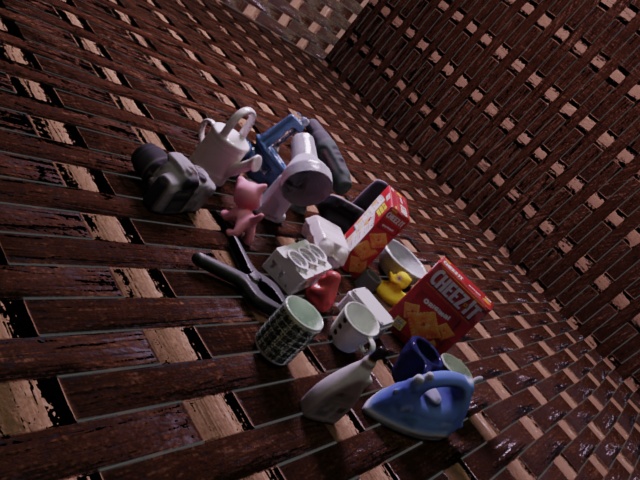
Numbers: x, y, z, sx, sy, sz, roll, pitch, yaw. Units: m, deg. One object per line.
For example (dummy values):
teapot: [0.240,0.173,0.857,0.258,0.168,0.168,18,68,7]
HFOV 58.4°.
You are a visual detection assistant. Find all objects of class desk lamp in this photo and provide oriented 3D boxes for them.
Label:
desk lamp: [-0.074,-0.143,1.368,0.118,0.213,0.202,26,26,-36]

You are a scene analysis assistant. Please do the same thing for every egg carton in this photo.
egg carton: [0.013,0.005,1.432,0.108,0.069,0.150,27,25,-33]

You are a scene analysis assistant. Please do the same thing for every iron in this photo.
iron: [0.208,0.298,1.104,0.259,0.141,0.118,20,30,-44]

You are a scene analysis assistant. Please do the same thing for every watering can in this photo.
watering can: [-0.206,-0.220,1.316,0.173,0.194,0.101,38,21,-8]

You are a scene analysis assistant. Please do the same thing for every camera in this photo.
camera: [-0.292,-0.131,1.126,0.136,0.100,0.143,48,22,16]

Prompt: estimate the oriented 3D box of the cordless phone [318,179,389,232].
cordless phone: [0.100,-0.123,1.668,0.148,0.185,0.094,26,26,-36]

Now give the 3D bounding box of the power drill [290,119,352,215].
power drill: [-0.022,-0.184,1.543,0.229,0.208,0.076,52,23,24]

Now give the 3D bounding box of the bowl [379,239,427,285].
bowl: [0.226,0.076,1.655,0.168,0.074,0.167,35,22,-16]

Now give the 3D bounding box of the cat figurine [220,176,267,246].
cat figurine: [-0.154,-0.072,1.226,0.067,0.117,0.127,22,28,-41]

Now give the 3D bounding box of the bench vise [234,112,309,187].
bench vise: [-0.133,-0.236,1.437,0.121,0.219,0.208,51,23,22]

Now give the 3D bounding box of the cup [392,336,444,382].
cup: [0.198,0.271,1.203,0.092,0.095,0.118,38,21,-10]

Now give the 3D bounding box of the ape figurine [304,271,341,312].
ape figurine: [0.010,0.101,1.211,0.078,0.092,0.076,13,35,-51]

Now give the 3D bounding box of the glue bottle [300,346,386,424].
glue bottle: [0.047,0.228,0.917,0.078,0.173,0.037,26,26,-35]

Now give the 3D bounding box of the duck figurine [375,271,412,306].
duck figurine: [0.205,0.124,1.511,0.105,0.086,0.077,35,22,-17]
